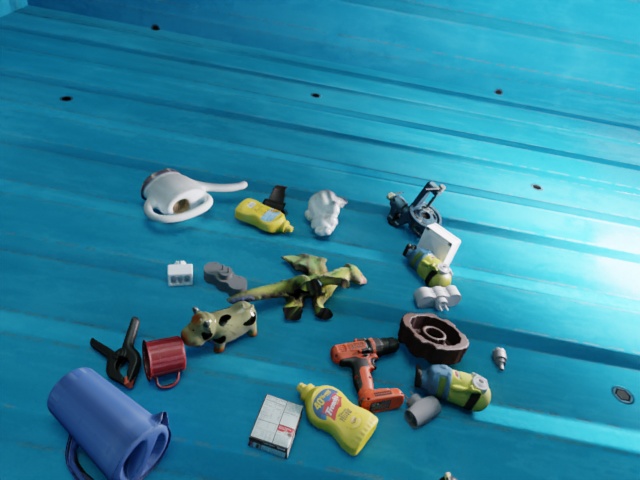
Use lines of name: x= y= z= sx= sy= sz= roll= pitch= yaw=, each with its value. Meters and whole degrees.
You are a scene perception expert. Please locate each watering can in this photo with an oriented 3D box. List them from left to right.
watering can: x=-0.426 y=-0.156 z=1.672 sx=0.227 sy=0.101 sz=0.352 roll=33 pitch=44 yaw=28

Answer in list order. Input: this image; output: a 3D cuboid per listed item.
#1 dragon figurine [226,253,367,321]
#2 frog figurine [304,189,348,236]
dragon figurine: x=-0.056 y=0.111 z=1.456 sx=0.410 sy=0.120 sz=0.247 roll=4 pitch=22 yaw=-12
frog figurine: x=0.005 y=-0.085 z=1.682 sx=0.137 sy=0.120 sz=0.163 roll=-6 pitch=36 yaw=36
